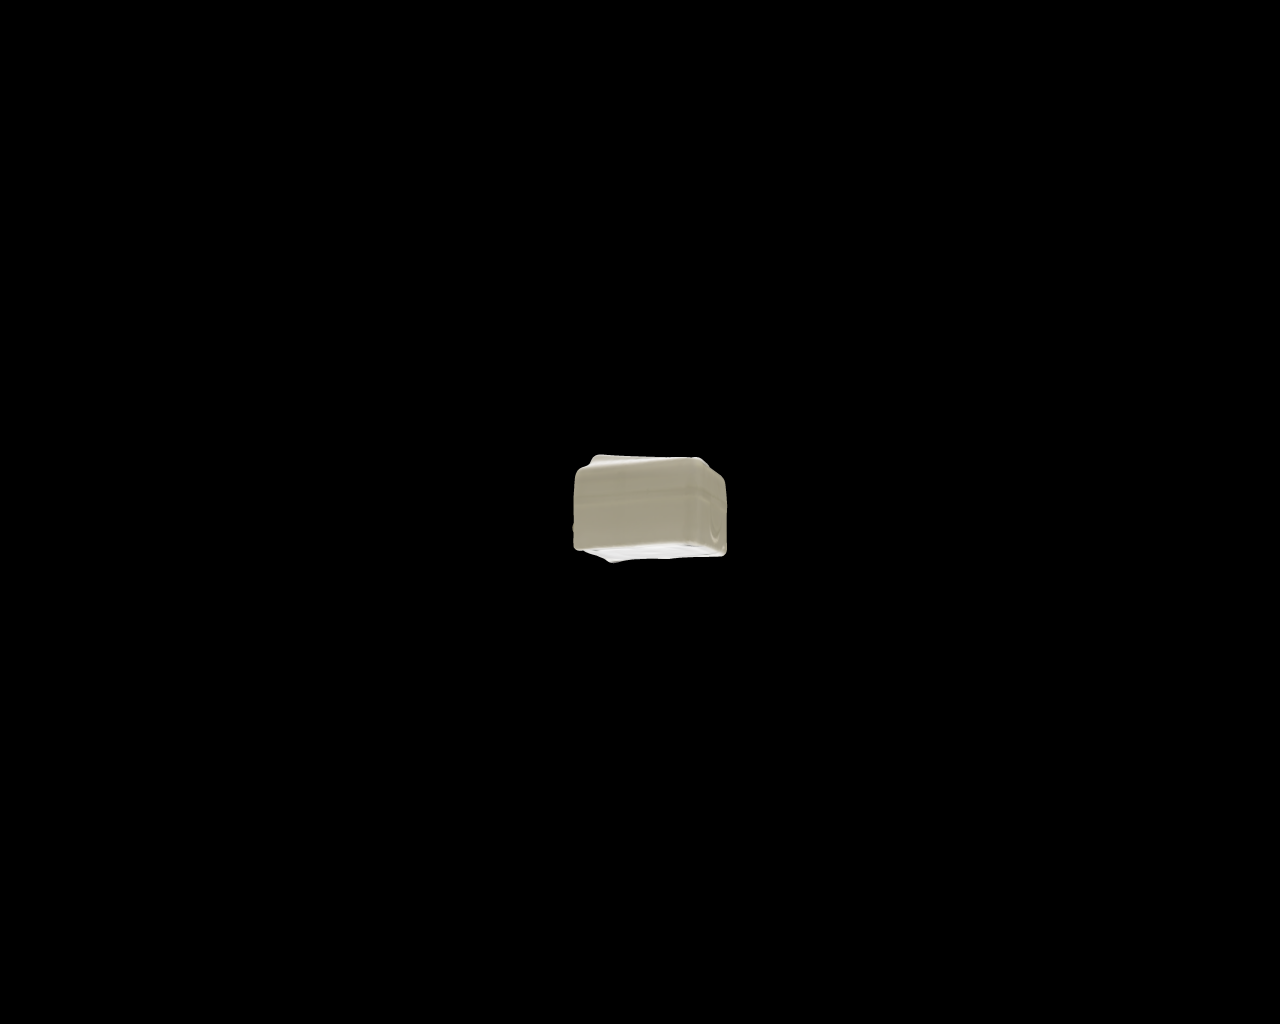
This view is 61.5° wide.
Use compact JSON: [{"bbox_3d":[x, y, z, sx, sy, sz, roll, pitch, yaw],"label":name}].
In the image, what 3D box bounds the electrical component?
[{"bbox_3d":[0.001,-0.003,0.650,0.096,0.061,0.061,-4,-11,20],"label":"electrical component"}]
